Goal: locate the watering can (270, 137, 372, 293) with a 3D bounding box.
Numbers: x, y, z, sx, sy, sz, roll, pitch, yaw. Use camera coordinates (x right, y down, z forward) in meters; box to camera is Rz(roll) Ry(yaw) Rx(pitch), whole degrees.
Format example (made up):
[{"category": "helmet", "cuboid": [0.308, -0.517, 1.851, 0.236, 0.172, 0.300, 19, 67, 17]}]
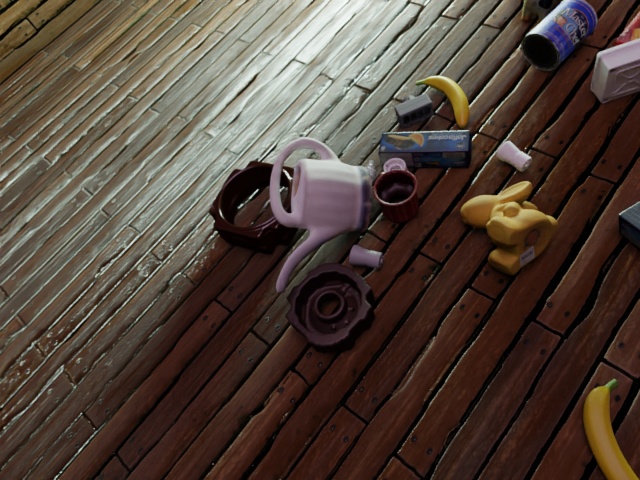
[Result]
[{"category": "watering can", "cuboid": [0.003, -0.055, 1.085, 0.224, 0.102, 0.353, 5, 70, -14]}]
